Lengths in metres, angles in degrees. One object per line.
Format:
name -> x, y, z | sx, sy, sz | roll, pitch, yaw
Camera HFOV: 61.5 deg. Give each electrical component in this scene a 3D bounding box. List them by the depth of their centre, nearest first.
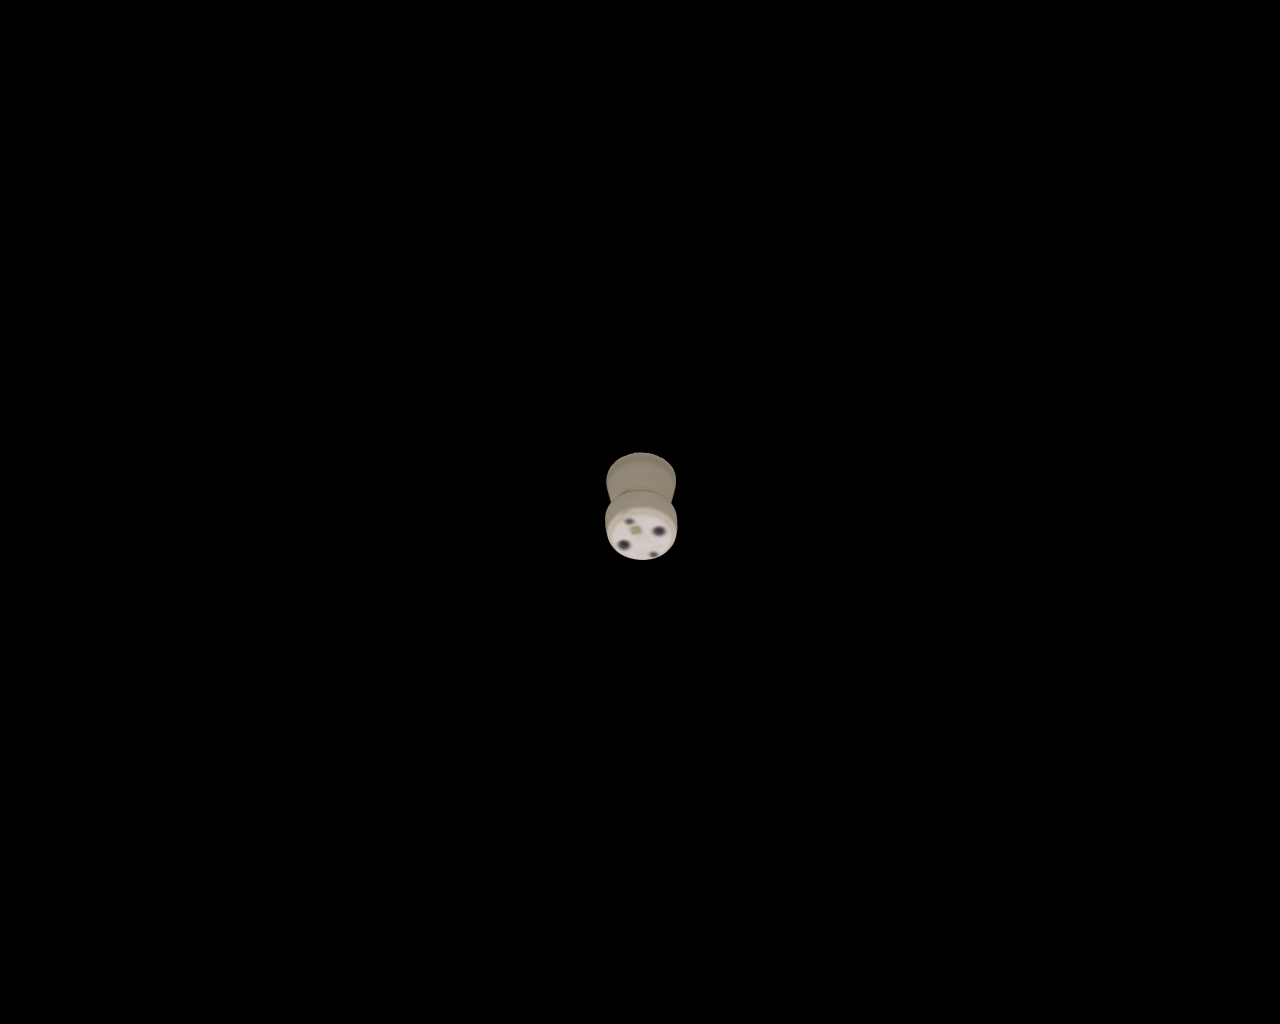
electrical component -> 0.001, -0.003, 0.650 | 0.045, 0.044, 0.055 | 0, 41, 0
